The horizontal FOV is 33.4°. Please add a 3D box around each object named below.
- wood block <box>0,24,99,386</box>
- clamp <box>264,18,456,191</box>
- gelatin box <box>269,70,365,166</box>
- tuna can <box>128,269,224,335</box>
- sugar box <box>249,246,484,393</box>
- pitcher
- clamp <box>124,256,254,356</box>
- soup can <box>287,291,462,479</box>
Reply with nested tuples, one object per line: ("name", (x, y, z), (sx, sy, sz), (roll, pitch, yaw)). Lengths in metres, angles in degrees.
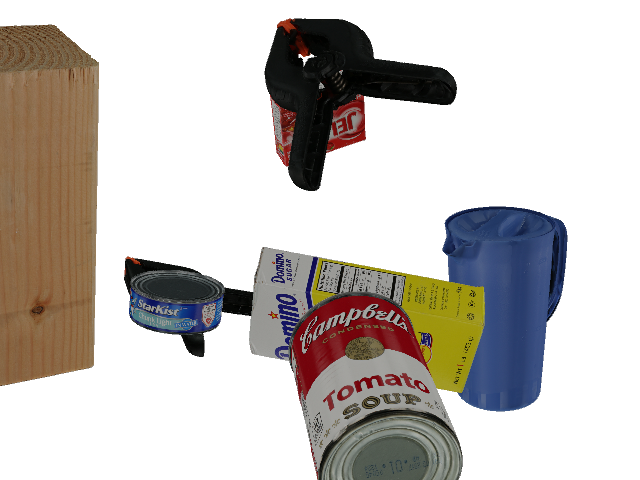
("wood block", (-0.196, -0.021, 0.666), (0.090, 0.206, 0.090), (-9, 30, -30))
("clamp", (0.018, -0.111, 0.726), (0.120, 0.039, 0.171), (-23, 44, 2))
("gelatin box", (-0.001, -0.119, 1.023), (0.089, 0.073, 0.030), (-19, 45, -15))
("tuna can", (-0.132, 0.056, 0.974), (0.086, 0.034, 0.086), (7, 16, -2))
("sugar box", (0.034, 0.064, 0.836), (0.176, 0.048, 0.093), (8, -43, 1))
("pitcher", (0.233, 0.083, 1.343), (0.149, 0.243, 0.145), (1, 21, 12))
("clamp", (-0.150, 0.067, 1.182), (0.210, 0.036, 0.164), (19, 22, 27))
("soup can", (0.024, 0.080, 0.519), (0.068, 0.068, 0.102), (0, 29, -10))
